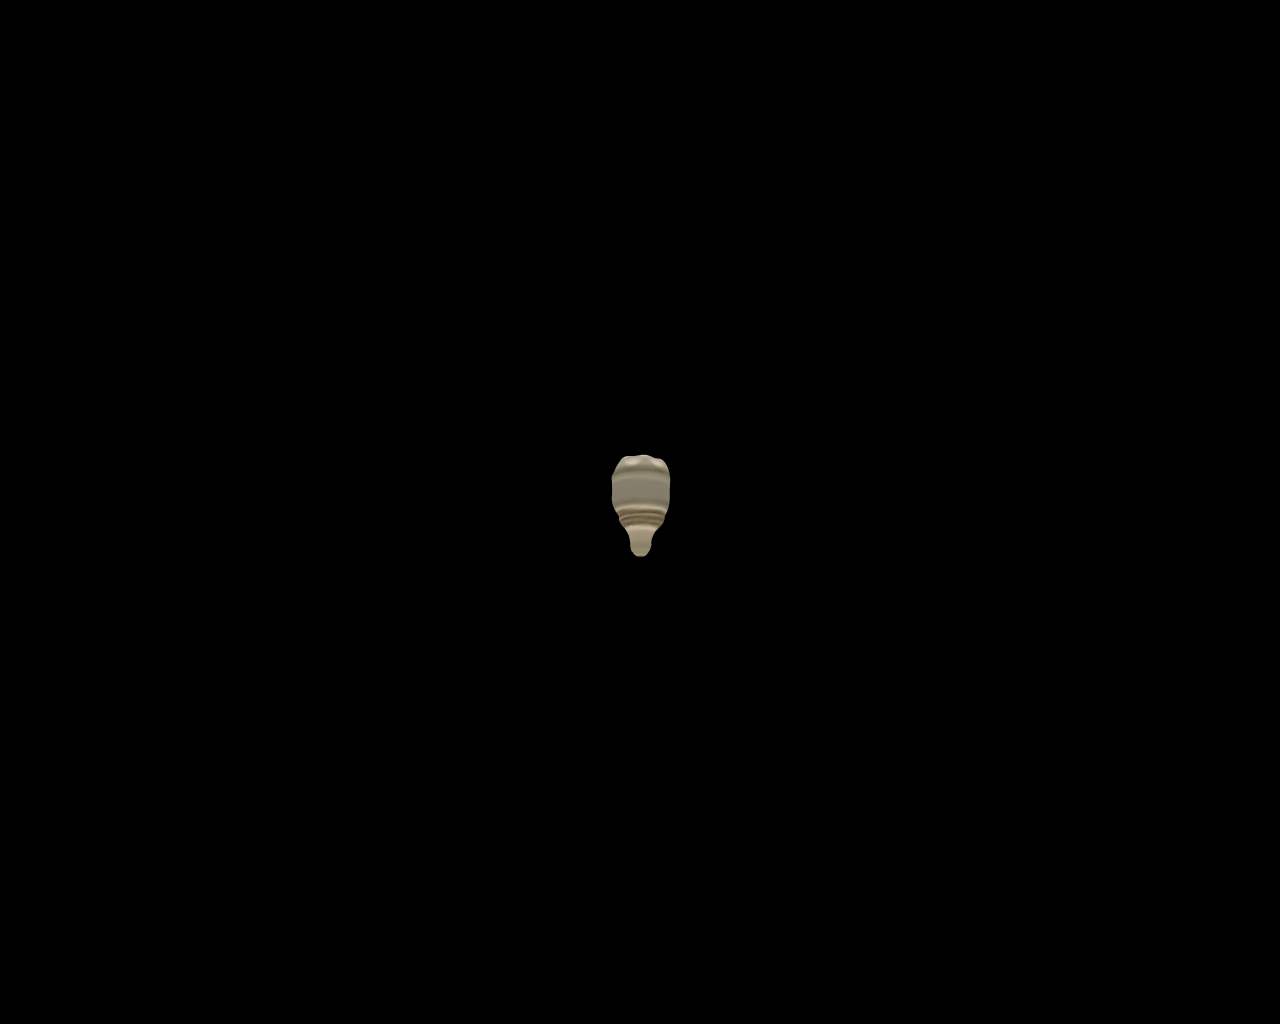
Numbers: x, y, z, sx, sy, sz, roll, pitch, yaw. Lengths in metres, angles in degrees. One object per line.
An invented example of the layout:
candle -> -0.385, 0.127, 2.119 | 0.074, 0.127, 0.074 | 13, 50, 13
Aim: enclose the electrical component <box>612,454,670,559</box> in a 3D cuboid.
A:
electrical component -> 0.001, -0.003, 0.650 | 0.035, 0.061, 0.035 | 0, -14, 0
